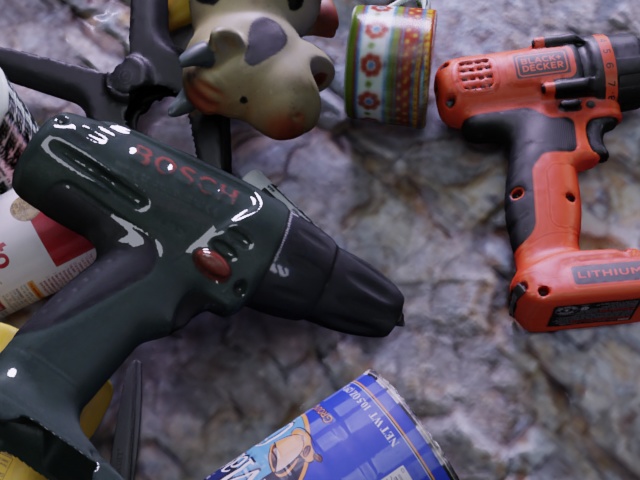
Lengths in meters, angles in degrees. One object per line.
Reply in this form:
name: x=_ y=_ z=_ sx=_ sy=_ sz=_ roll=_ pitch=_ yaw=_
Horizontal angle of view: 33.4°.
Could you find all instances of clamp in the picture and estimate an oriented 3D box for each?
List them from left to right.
clamp: x=-0.132 y=-0.100 z=0.698 sx=0.164 sy=0.036 sz=0.210 roll=-31 pitch=77 yaw=4

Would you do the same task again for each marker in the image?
marker: x=-0.004 y=0.001 z=0.664 sx=0.020 sy=0.020 sz=0.121 roll=-42 pitch=71 yaw=-14

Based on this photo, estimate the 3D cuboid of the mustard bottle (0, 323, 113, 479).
mustard bottle: x=-0.198 y=0.144 z=0.590 sx=0.096 sy=0.058 sz=0.191 roll=21 pitch=69 yaw=8

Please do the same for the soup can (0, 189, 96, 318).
soup can: x=-0.167 y=-0.003 z=0.648 sx=0.102 sy=0.068 sz=0.068 roll=-28 pitch=68 yaw=-8

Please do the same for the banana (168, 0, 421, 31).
banana: x=-0.024 y=-0.187 z=0.737 sx=0.198 sy=0.037 sz=0.069 roll=-7 pitch=66 yaw=0

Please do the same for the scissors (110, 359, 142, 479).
scissors: x=-0.134 y=0.171 z=0.598 sx=0.096 sy=0.016 sz=0.202 roll=-12 pitch=66 yaw=-2

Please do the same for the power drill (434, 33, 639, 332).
power drill: x=0.172 y=-0.043 z=0.656 sx=0.184 sy=0.057 sz=0.187 roll=-8 pitch=64 yaw=3

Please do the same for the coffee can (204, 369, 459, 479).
coffee can: x=-0.004 y=0.148 z=0.555 sx=0.140 sy=0.103 sz=0.103 roll=-32 pitch=69 yaw=-11
